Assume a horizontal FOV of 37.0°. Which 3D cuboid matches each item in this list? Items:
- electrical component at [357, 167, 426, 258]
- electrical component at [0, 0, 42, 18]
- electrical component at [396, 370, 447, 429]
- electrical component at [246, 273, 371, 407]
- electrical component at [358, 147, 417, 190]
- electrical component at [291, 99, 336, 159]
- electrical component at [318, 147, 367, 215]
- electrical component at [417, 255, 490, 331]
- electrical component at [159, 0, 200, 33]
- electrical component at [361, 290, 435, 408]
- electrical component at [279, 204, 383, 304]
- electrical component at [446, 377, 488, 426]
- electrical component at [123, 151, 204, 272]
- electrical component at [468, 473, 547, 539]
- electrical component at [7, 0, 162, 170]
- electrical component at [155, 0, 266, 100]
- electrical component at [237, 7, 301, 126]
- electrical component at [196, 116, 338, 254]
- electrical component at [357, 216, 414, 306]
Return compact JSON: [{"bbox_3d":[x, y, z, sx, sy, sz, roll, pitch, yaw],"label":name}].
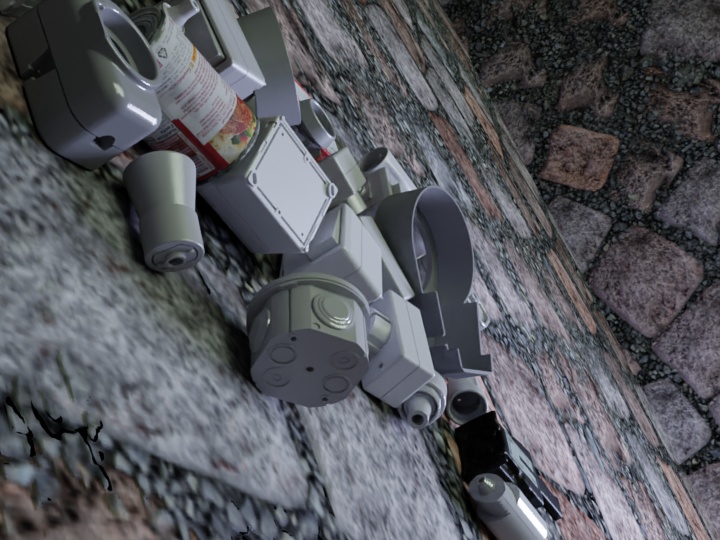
[{"bbox_3d":[0.026,-0.057,1.087,0.096,0.061,0.061,50,18,-32],"label":"electrical component"},{"bbox_3d":[-0.200,-0.184,0.638,0.063,0.042,0.081,62,16,3],"label":"electrical component"},{"bbox_3d":[0.050,0.109,0.891,0.043,0.043,0.062,56,17,-14],"label":"electrical component"},{"bbox_3d":[-0.032,0.045,0.683,0.080,0.080,0.051,48,24,-37],"label":"electrical component"},{"bbox_3d":[0.035,-0.087,1.205,0.077,0.043,0.079,51,18,-29],"label":"electrical component"},{"bbox_3d":[-0.055,-0.120,0.954,0.066,0.055,0.048,44,22,-46],"label":"electrical component"},{"bbox_3d":[-0.019,-0.065,0.986,0.076,0.047,0.065,60,15,-8],"label":"electrical component"},{"bbox_3d":[0.084,0.029,1.115,0.095,0.059,0.054,60,15,0],"label":"electrical component"},{"bbox_3d":[-0.142,-0.172,0.765,0.035,0.061,0.035,53,17,-23],"label":"electrical component"},{"bbox_3d":[0.013,0.054,0.870,0.076,0.047,0.083,34,26,-29],"label":"electrical component"},{"bbox_3d":[-0.024,-0.008,0.836,0.061,0.062,0.096,53,16,-23],"label":"electrical component"},{"bbox_3d":[0.102,0.124,1.038,0.040,0.040,0.046,56,10,-15],"label":"electrical component"},{"bbox_3d":[-0.114,-0.032,0.636,0.044,0.044,0.065,37,32,-55],"label":"electrical component"},{"bbox_3d":[0.127,0.210,0.948,0.081,0.043,0.043,52,17,-26],"label":"electrical component"},{"bbox_3d":[-0.155,-0.115,0.620,0.054,0.059,0.095,30,33,-62],"label":"electrical component"},{"bbox_3d":[-0.125,-0.170,0.812,0.096,0.062,0.061,65,16,17],"label":"electrical component"},{"bbox_3d":[-0.080,-0.163,0.884,0.099,0.064,0.099,52,-27,41],"label":"electrical component"},{"bbox_3d":[-0.066,-0.055,0.767,0.096,0.061,0.061,52,50,-39],"label":"electrical component"},{"bbox_3d":[0.000,0.000,0.927,0.083,0.047,0.076,61,15,6],"label":"electrical component"}]
